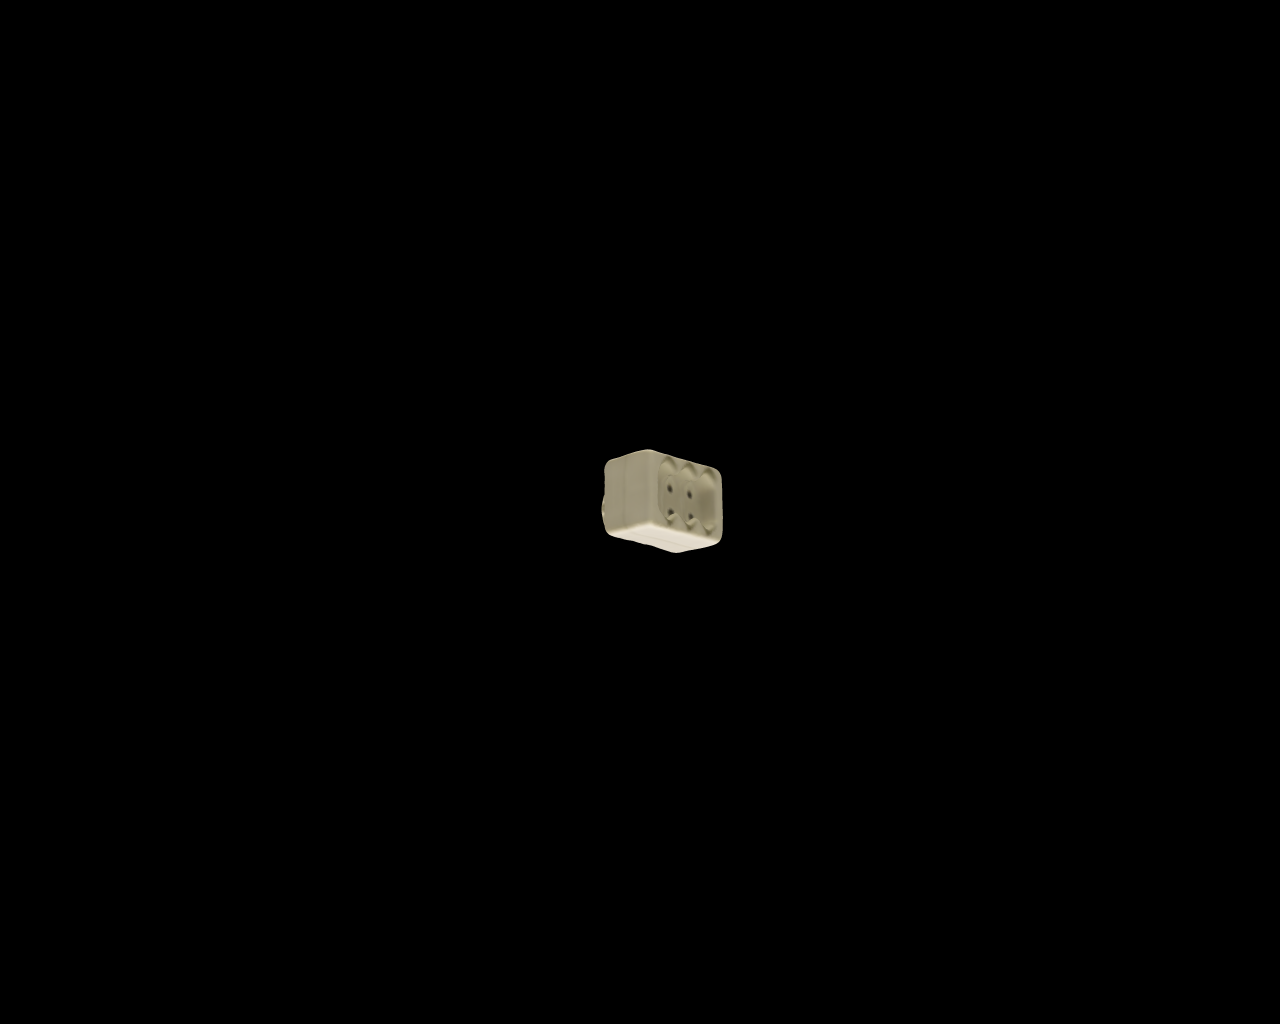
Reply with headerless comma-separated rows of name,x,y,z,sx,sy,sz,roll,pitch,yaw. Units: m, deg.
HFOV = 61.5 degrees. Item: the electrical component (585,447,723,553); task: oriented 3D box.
electrical component,0.001,-0.003,0.650,0.076,0.047,0.066,-14,-20,42
